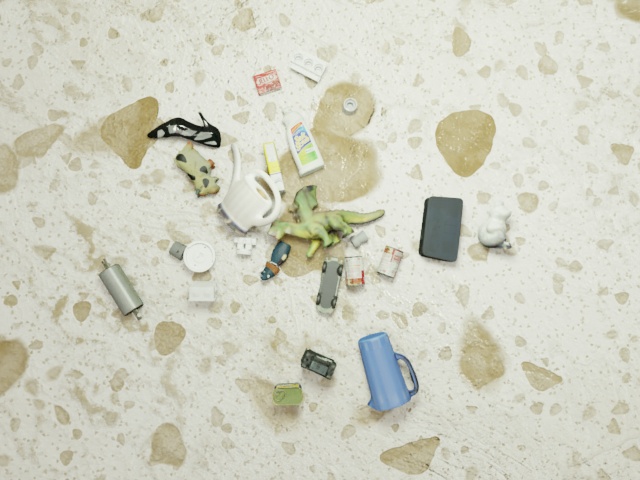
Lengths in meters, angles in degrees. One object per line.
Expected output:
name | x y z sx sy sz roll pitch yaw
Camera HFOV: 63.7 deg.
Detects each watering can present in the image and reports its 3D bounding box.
watering can | -0.271 -0.165 1.797 0.353 0.223 0.103 50 11 27

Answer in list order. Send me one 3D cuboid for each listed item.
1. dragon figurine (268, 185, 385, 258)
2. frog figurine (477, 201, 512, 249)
dragon figurine | 0.006 -0.092 1.818 0.413 0.244 0.120 -29 -10 -18
frog figurine | 0.614 -0.056 1.818 0.122 0.157 0.139 -6 17 24
